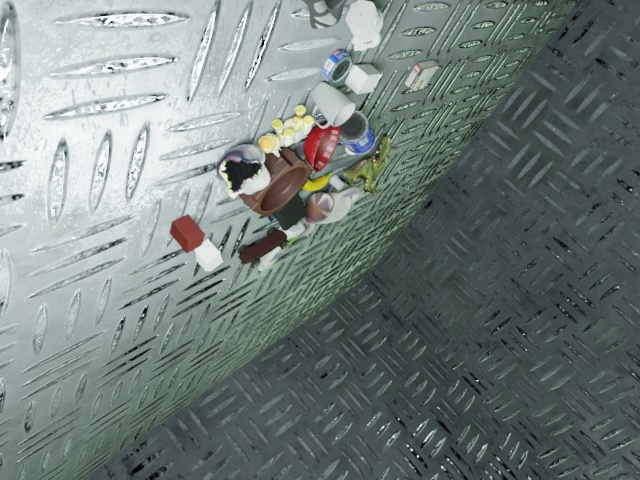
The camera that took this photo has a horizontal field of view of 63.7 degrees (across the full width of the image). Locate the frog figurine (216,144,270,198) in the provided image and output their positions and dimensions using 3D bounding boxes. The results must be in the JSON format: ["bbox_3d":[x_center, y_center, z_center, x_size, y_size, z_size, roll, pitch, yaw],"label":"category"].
[{"bbox_3d":[-0.185,-0.177,1.295,0.136,0.123,0.161,-64,177,15],"label":"frog figurine"}]

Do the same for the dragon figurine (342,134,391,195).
[{"bbox_3d":[0.195,-0.307,2.000,0.242,0.123,0.409,-63,165,2],"label":"dragon figurine"}]

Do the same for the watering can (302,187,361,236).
[{"bbox_3d":[0.006,-0.100,1.977,0.343,0.105,0.225,-36,165,29],"label":"watering can"}]
